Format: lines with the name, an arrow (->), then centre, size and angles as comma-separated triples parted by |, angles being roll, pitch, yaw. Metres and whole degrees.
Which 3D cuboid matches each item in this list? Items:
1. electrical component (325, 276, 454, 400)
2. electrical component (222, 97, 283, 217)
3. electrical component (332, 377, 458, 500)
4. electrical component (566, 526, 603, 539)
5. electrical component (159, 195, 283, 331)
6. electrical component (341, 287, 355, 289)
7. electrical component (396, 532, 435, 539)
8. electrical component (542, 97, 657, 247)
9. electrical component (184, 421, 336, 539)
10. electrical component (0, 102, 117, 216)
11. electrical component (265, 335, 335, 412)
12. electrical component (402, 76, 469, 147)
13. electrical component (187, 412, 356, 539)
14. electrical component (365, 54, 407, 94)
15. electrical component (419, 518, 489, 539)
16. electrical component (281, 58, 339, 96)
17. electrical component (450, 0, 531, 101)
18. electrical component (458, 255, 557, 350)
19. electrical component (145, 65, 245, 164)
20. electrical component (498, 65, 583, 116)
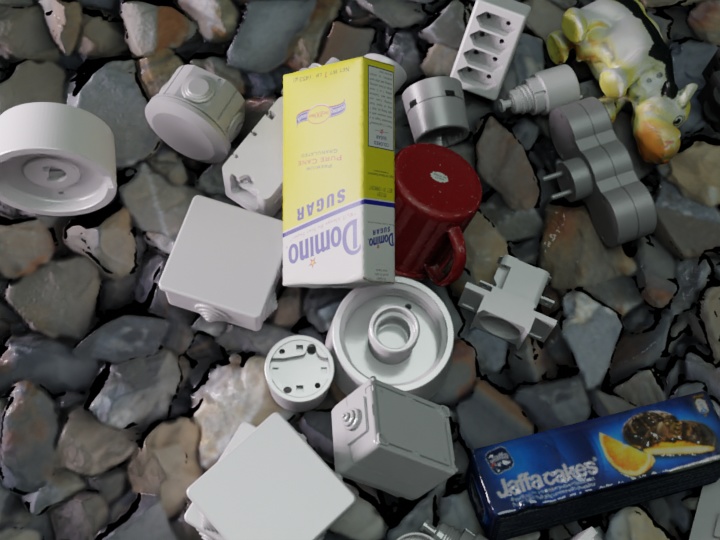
electrical component -> 0.026, 0.057, 0.882 | 0.108, 0.060, 0.108 | 1, 69, -3
electrical component -> -0.074, -0.094, 0.936 | 0.050, 0.055, 0.089 | 33, 71, 9
electrical component -> 0.018, 0.131, 0.830 | 0.096, 0.061, 0.061 | 25, 41, -30
electrical component -> 0.130, 0.267, 0.792 | 0.150, 0.089, 0.061 | -38, 76, -16
electrical component -> -0.111, -0.004, 0.904 | 0.100, 0.048, 0.099 | 17, 69, 3
electrical component -> 0.000, 0.000, 0.916 | 0.061, 0.035, 0.035 | 6, 69, -4
electrical component -> 0.047, 0.239, 0.805 | 0.044, 0.077, 0.079 | -28, 73, -13
electrical component -> 0.198, -0.082, 0.950 | 0.074, 0.052, 0.138 | -19, 71, -10
electrical component -> -0.075, 0.180, 0.835 | 0.100, 0.048, 0.099 | 29, 70, 8
electrical component -> -0.257, -0.098, 0.902 | 0.108, 0.108, 0.060 | -1, 63, -4
electrical component -> -0.049, 0.086, 0.873 | 0.055, 0.047, 0.055 | 1, 69, -3
electrical component -> 0.069, -0.140, 0.964 | 0.055, 0.055, 0.047 | -9, 73, -7
electrical component -> -0.064, 0.168, 0.786 | 0.100, 0.048, 0.099 | -40, 76, -16
electrical component -> 0.010, -0.157, 0.974 | 0.044, 0.044, 0.065 | 24, 74, 6
electrical component -> 0.081, 0.220, 0.833 | 0.078, 0.040, 0.040 | 35, 71, 9
electrical component -> -0.039, -0.166, 0.973 | 0.043, 0.043, 0.062 | 38, 70, 11
electrical component -> 0.122, -0.211, 0.989 | 0.047, 0.083, 0.075 | 21, 31, 5
electrical component -> 0.128, 0.025, 0.911 | 0.081, 0.042, 0.063 | 23, 66, 5
electrical component -> -0.142, -0.134, 0.936 | 0.080, 0.080, 0.051 | 25, 65, 6
electrical component -> 0.164, -0.161, 0.985 | 0.078, 0.040, 0.040 | -18, 71, -10
